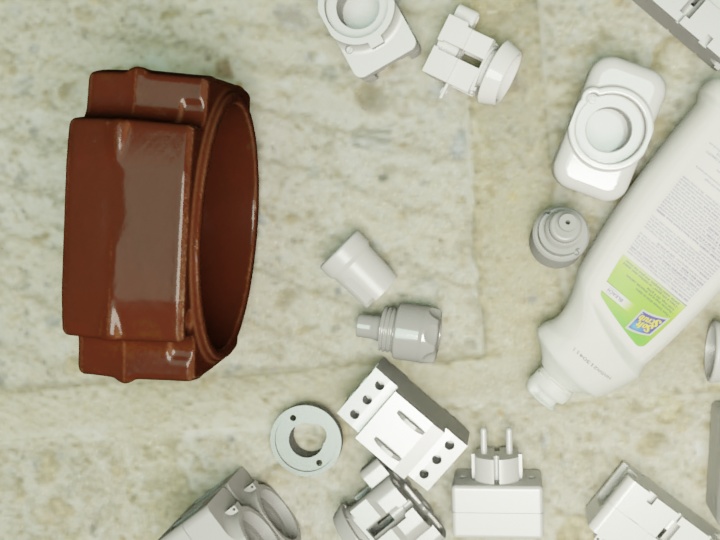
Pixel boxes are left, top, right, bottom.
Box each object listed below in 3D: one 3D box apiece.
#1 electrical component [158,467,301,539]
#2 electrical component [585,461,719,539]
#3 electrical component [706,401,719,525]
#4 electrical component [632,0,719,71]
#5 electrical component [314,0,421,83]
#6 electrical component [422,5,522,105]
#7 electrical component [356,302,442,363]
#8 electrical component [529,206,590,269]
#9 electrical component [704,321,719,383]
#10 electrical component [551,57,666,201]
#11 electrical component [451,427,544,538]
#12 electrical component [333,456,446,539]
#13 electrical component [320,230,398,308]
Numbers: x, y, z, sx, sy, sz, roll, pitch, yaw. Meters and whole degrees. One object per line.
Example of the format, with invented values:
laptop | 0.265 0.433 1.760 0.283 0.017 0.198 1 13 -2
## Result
electrical component | -0.060 0.245 0.800 0.060 0.105 0.186 -37 89 10
electrical component | 0.213 0.193 0.783 0.089 0.050 0.055 37 99 4
electrical component | 0.284 0.133 0.762 0.062 0.061 0.096 2 96 8
electrical component | 0.236 -0.190 0.744 0.089 0.050 0.055 41 99 3
electrical component | 0.001 -0.186 0.775 0.050 0.056 0.089 -28 91 10
electrical component | 0.082 -0.149 0.773 0.055 0.048 0.066 28 99 12
electrical component | 0.029 0.045 0.800 0.062 0.043 0.043 8 96 9
electrical component | 0.143 -0.026 0.762 0.040 0.078 0.040 -1 80 4
electrical component | 0.277 0.060 0.764 0.055 0.045 0.045 5 96 8
electrical component | 0.174 -0.098 0.757 0.054 0.059 0.095 21 98 6
electrical component | 0.102 0.154 0.797 0.066 0.047 0.076 -1 95 8
electrical component | 0.018 0.187 0.808 0.057 0.058 0.078 -41 88 7
electrical component | 0.000 0.000 0.802 0.046 0.040 0.040 45 100 -3
